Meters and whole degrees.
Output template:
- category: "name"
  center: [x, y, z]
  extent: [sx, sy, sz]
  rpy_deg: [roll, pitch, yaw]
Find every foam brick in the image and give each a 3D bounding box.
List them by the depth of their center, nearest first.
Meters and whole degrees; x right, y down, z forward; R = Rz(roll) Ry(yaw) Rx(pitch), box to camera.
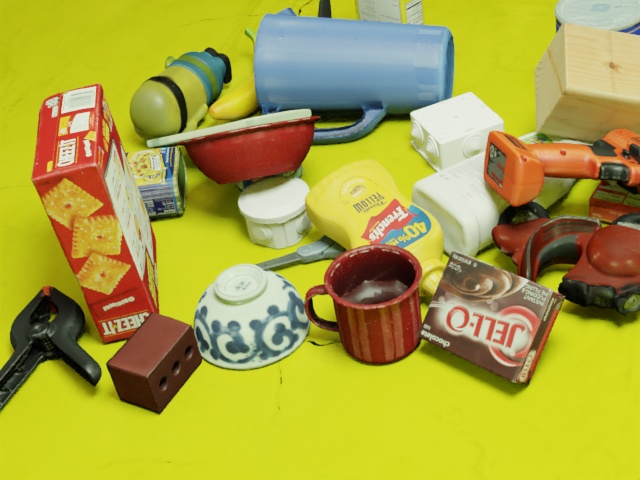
- category: "foam brick"
  center: [-0.158, 0.118, 1.027]
  extent: [0.051, 0.053, 0.078]
  rpy_deg: [12, 44, 27]

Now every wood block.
- category: "wood block"
  center: [0.347, -0.159, 1.155]
  extent: [0.206, 0.090, 0.091]
  rpy_deg: [9, 62, -7]

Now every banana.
- category: "banana"
  center: [-0.093, -0.213, 1.438]
  extent: [0.069, 0.037, 0.197]
  rpy_deg: [17, 44, -1]

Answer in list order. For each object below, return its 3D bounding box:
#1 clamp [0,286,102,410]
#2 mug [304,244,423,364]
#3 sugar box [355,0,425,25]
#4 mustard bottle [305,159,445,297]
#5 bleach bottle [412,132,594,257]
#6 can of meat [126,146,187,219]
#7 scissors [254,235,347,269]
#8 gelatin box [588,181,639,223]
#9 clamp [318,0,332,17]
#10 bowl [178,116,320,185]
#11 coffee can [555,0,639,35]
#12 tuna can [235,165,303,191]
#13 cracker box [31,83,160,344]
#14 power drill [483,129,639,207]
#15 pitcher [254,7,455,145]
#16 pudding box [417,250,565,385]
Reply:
- category: "clamp"
  center: [-0.269, 0.104, 1.082]
  extent: [0.120, 0.039, 0.171]
  rpy_deg: [-6, 38, 5]
- category: "mug"
  center: [0.043, 0.064, 1.021]
  extent: [0.117, 0.081, 0.093]
  rpy_deg: [-5, 38, 8]
- category: "sugar box"
  center: [0.091, -0.303, 1.401]
  extent: [0.048, 0.176, 0.093]
  rpy_deg: [-37, 45, -27]
- category: "mustard bottle"
  center: [0.071, -0.003, 1.101]
  extent: [0.096, 0.058, 0.192]
  rpy_deg: [-28, 51, -17]
- category: "bleach bottle"
  center: [0.226, -0.067, 1.162]
  extent: [0.250, 0.068, 0.103]
  rpy_deg: [-25, 47, -23]
- category: "can of meat"
  center: [-0.205, -0.067, 1.272]
  extent: [0.084, 0.057, 0.102]
  rpy_deg: [-8, 38, 1]
- category: "scissors"
  center: [-0.008, 0.001, 1.166]
  extent: [0.202, 0.016, 0.096]
  rpy_deg: [-5, 40, 5]
- category: "gelatin box"
  center: [0.336, -0.048, 1.135]
  extent: [0.073, 0.030, 0.089]
  rpy_deg: [16, 44, 29]
- category: "clamp"
  center: [0.028, -0.280, 1.502]
  extent: [0.165, 0.036, 0.209]
  rpy_deg: [14, 46, 27]
- category: "bowl"
  center: [-0.074, -0.097, 1.189]
  extent: [0.162, 0.055, 0.162]
  rpy_deg: [-11, 5, 1]
- category: "coffee can"
  center: [0.329, -0.211, 1.254]
  extent: [0.103, 0.140, 0.103]
  rpy_deg: [-7, 38, 5]
- category: "tuna can"
  center: [-0.064, -0.090, 1.284]
  extent: [0.086, 0.034, 0.086]
  rpy_deg: [-7, 38, 5]
- category: "cracker box"
  center: [-0.226, -0.027, 1.096]
  extent: [0.072, 0.213, 0.164]
  rpy_deg: [-13, 37, 0]
- category: "power drill"
  center: [0.268, -0.066, 1.053]
  extent: [0.187, 0.057, 0.184]
  rpy_deg: [1, 20, -12]
- category: "pitcher"
  center: [0.043, -0.207, 1.347]
  extent: [0.243, 0.149, 0.145]
  rpy_deg: [4, 24, 13]
- category: "pudding box"
  center: [0.157, 0.071, 0.982]
  extent: [0.114, 0.039, 0.090]
  rpy_deg: [23, 91, 39]
